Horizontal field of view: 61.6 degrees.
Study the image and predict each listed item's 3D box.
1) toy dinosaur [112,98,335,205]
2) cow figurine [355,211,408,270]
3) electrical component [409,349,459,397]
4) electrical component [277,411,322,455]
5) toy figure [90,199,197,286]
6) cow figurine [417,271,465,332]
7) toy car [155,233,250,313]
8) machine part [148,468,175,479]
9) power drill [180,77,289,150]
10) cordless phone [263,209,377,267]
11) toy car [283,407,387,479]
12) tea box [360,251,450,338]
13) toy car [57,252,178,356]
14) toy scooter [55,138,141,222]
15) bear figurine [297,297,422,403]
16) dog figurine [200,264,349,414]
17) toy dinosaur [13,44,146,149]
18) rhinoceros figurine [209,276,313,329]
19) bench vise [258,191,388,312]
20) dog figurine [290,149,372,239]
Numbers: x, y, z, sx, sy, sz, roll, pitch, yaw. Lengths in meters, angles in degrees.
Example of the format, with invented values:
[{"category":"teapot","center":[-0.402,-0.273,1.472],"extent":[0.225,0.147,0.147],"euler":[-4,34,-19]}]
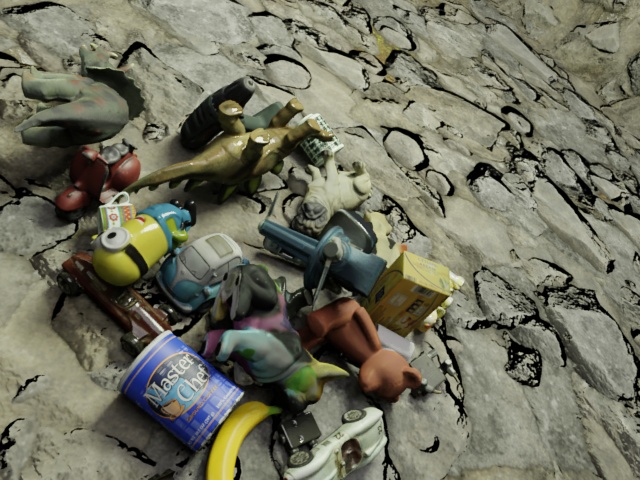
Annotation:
[{"category":"toy dinosaur","center":[-0.156,-0.154,1.001],"extent":[0.471,0.198,0.105],"euler":[-16,64,-39]},{"category":"cow figurine","center":[0.110,0.022,1.092],"extent":[0.127,0.085,0.195],"euler":[23,46,-20]},{"category":"electrical component","center":[0.202,0.244,0.979],"extent":[0.102,0.045,0.078],"euler":[-14,63,-38]},{"category":"electrical component","center":[-0.034,0.292,0.818],"extent":[0.063,0.021,0.094],"euler":[-10,60,-35]},{"category":"toy figure","center":[-0.262,-0.001,0.820],"extent":[0.180,0.082,0.089],"euler":[-38,101,-48]},{"category":"cow figurine","center":[0.219,0.111,1.086],"extent":[0.098,0.068,0.167],"euler":[37,41,11]},{"category":"toy car","center":[-0.182,0.041,0.891],"extent":[0.161,0.103,0.109],"euler":[-29,72,-41]},{"category":"machine part","center":[-0.174,0.356,0.674],"extent":[0.084,0.039,0.139],"euler":[-32,75,-35]},{"category":"power drill","center":[-0.155,-0.247,1.085],"extent":[0.207,0.232,0.086],"euler":[-17,85,-55]},{"category":"cordless phone","center":[-0.002,-0.003,0.999],"extent":[0.184,0.146,0.089],"euler":[22,37,-15]},{"category":"toy car","center":[0.025,0.317,0.785],"extent":[0.202,0.056,0.073],"euler":[-24,110,-42]},{"category":"tea box","center":[0.151,0.105,0.980],"extent":[0.098,0.169,0.068],"euler":[23,47,-14]},{"category":"toy car","center":[-0.307,0.088,0.815],"extent":[0.202,0.053,0.089],"euler":[42,48,7]},{"category":"toy scooter","center":[-0.363,-0.117,0.897],"extent":[0.075,0.135,0.184],"euler":[35,43,2]},{"category":"bear figurine","center":[0.061,0.196,0.892],"extent":[0.132,0.120,0.196],"euler":[-25,73,-38]},{"category":"dog figurine","center":[-0.058,0.152,0.809],"extent":[0.219,0.108,0.191],"euler":[26,66,-27]},{"category":"toy dinosaur","center":[-0.391,-0.224,0.911],"extent":[0.192,0.131,0.405],"euler":[-4,32,-19]},{"category":"rhinoceros figurine","center":[-0.093,0.113,0.901],"extent":[0.190,0.073,0.112],"euler":[-21,64,-40]},{"category":"bench vise","center":[-0.009,0.021,0.881],"extent":[0.241,0.128,0.223],"euler":[27,4,19]},{"category":"dog figurine","center":[0.032,-0.068,1.125],"extent":[0.172,0.121,0.190],"euler":[16,61,-13]}]
